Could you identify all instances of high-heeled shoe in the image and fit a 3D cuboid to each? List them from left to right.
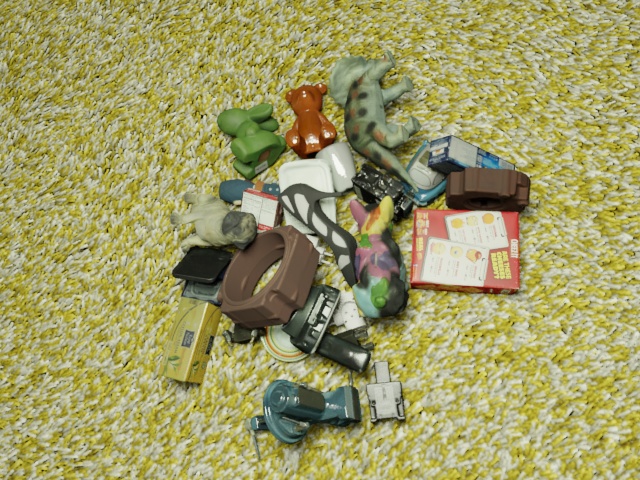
[{"bbox_3d":[-0.002,-0.003,1.151,0.145,0.086,0.248,-7,105,18],"label":"high-heeled shoe"}]

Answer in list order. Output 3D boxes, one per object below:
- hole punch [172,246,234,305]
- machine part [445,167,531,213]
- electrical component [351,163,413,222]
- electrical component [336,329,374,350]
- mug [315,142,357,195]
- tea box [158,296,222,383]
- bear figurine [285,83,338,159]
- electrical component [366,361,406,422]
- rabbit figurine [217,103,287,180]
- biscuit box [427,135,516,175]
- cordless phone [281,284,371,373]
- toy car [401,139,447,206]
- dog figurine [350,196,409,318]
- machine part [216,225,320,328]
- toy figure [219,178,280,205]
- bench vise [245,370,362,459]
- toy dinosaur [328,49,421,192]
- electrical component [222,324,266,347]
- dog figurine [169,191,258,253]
[{"bbox_3d":[-0.255,0.080,1.209,0.142,0.092,0.116,5,38,19],"label":"hole punch"},{"bbox_3d":[0.342,-0.094,1.107,0.180,0.179,0.056,6,77,12],"label":"machine part"},{"bbox_3d":[0.139,-0.098,1.171,0.134,0.114,0.058,36,85,16],"label":"electrical component"},{"bbox_3d":[0.061,0.218,1.115,0.094,0.063,0.021,-21,26,10],"label":"electrical component"},{"bbox_3d":[0.036,-0.154,1.229,0.110,0.080,0.107,-25,77,3],"label":"mug"},{"bbox_3d":[-0.276,0.216,1.155,0.068,0.098,0.169,9,76,14],"label":"tea box"},{"bbox_3d":[-0.025,-0.294,1.261,0.120,0.132,0.196,-8,77,4],"label":"bear figurine"},{"bbox_3d":[0.131,0.303,1.080,0.075,0.047,0.119,-4,73,8],"label":"electrical component"},{"bbox_3d":[-0.171,-0.260,1.278,0.159,0.121,0.170,-38,71,-10],"label":"rabbit figurine"},{"bbox_3d":[0.321,-0.155,1.125,0.202,0.063,0.059,17,77,-30],"label":"biscuit box"},{"bbox_3d":[0.031,0.173,1.076,0.184,0.088,0.146,20,76,29],"label":"cordless phone"},{"bbox_3d":[0.242,-0.160,1.180,0.109,0.102,0.161,39,81,20],"label":"toy car"},{"bbox_3d":[0.113,0.024,1.084,0.109,0.191,0.219,-6,109,15],"label":"dog figurine"},{"bbox_3d":[-0.110,0.074,1.112,0.201,0.087,0.201,-13,48,40],"label":"machine part"},{"bbox_3d":[-0.159,-0.114,1.261,0.155,0.058,0.064,4,102,8],"label":"toy figure"},{"bbox_3d":[-0.044,0.338,1.053,0.241,0.223,0.129,-29,61,32],"label":"bench vise"},{"bbox_3d":[0.114,-0.272,1.200,0.192,0.131,0.405,-19,62,38],"label":"toy dinosaur"},{"bbox_3d":[-0.161,0.192,1.157,0.102,0.045,0.078,-11,67,29],"label":"electrical component"},{"bbox_3d":[-0.209,-0.047,1.197,0.191,0.121,0.172,-1,44,19],"label":"dog figurine"}]
